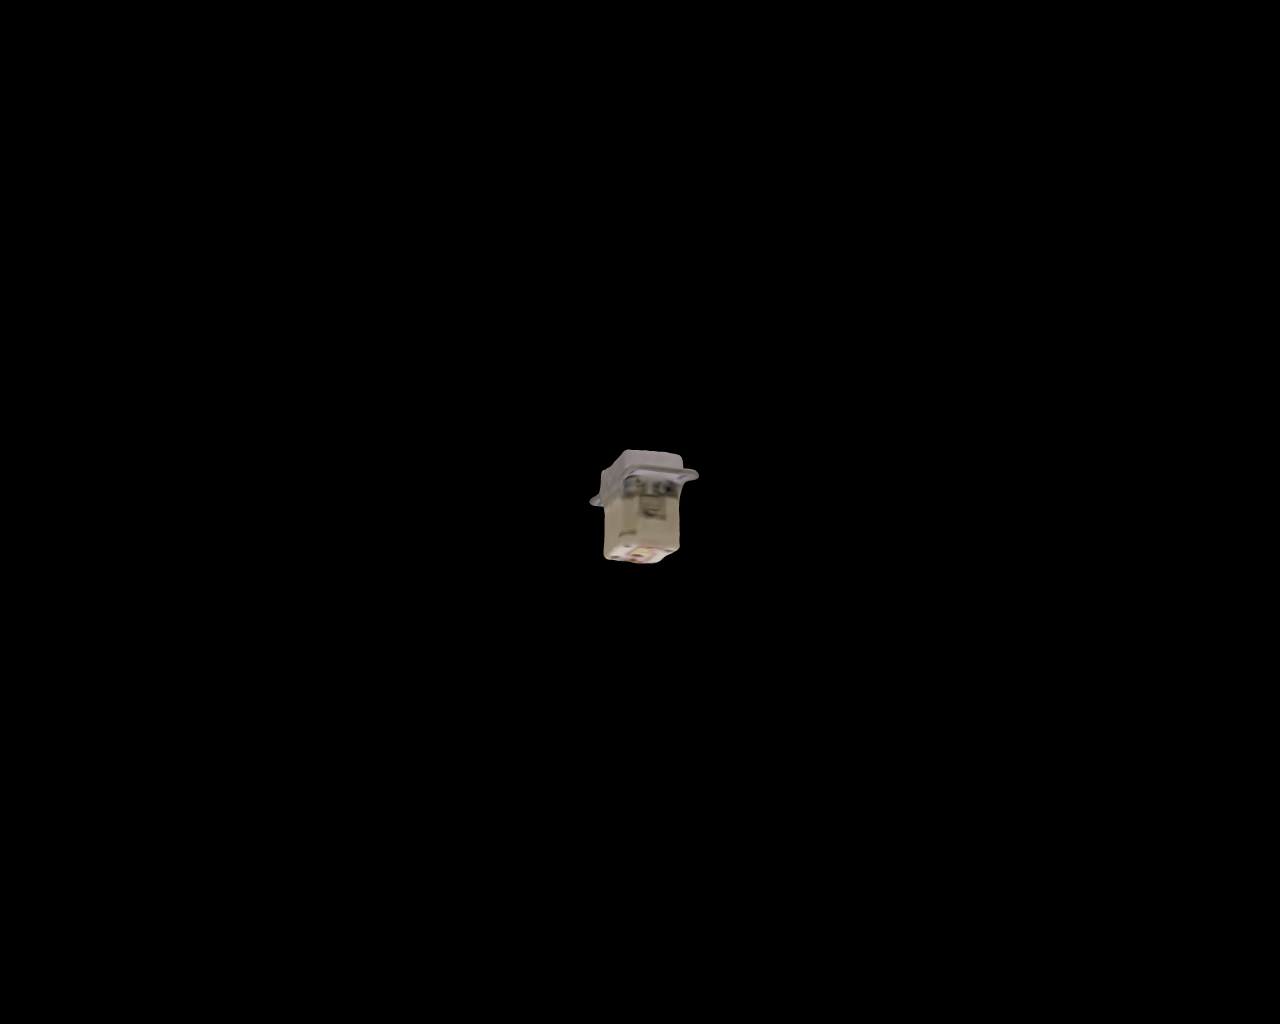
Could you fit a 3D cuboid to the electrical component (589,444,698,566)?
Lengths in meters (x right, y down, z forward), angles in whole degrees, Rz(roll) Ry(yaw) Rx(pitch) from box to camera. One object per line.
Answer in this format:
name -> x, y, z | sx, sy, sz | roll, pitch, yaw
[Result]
electrical component -> 0.001, -0.003, 0.650 | 0.042, 0.064, 0.081 | 6, -17, -19
